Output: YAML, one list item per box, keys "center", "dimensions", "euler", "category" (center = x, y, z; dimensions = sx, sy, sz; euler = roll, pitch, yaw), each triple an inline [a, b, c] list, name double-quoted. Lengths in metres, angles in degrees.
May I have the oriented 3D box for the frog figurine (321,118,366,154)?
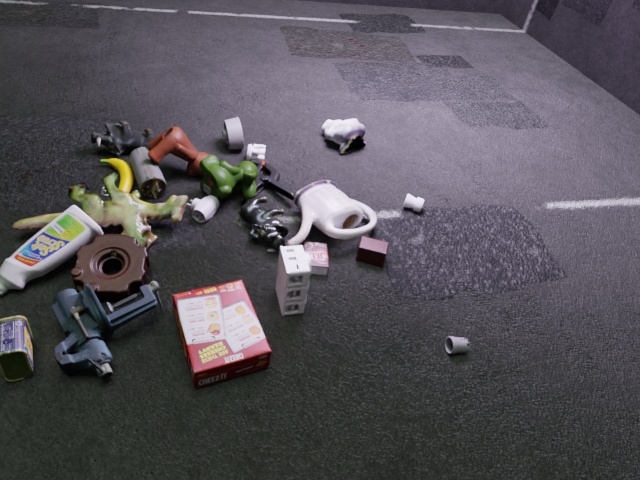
- center: [0.082, -0.397, 1.852]
  dimensions: [0.138, 0.162, 0.120]
  euler: [-31, -26, -15]
  category: "frog figurine"

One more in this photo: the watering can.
- center: [0.004, -0.073, 1.456]
  dimensions: [0.350, 0.102, 0.228]
  euler: [-13, 44, -38]
  category: "watering can"

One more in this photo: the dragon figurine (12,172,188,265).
- center: [-0.540, -0.039, 1.330]
  dimensions: [0.414, 0.246, 0.119]
  euler: [-28, -29, -25]
  category: "dragon figurine"
